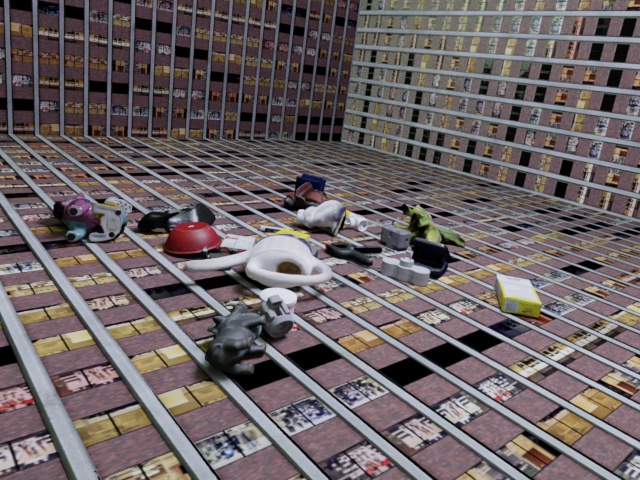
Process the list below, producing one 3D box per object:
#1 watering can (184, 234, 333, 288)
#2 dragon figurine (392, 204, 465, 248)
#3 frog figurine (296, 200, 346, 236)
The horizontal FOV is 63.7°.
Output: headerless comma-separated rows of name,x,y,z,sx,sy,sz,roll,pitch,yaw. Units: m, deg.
watering can,-0.141,0.051,1.283,0.347,0.103,0.227,7,17,-2
dragon figurine,0.399,-0.027,1.777,0.242,0.120,0.418,10,24,-22
frog figurine,0.005,-0.089,1.760,0.160,0.120,0.140,23,39,9
